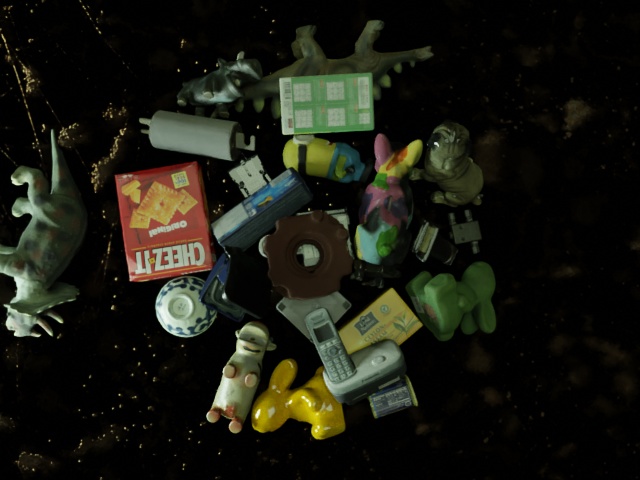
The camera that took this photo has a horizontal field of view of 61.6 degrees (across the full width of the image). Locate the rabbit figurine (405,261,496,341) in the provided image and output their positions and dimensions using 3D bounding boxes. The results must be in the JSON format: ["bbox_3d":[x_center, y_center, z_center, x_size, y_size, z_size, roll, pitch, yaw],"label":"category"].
[{"bbox_3d":[0.283,0.112,1.049,0.170,0.121,0.159,-27,89,-19],"label":"rabbit figurine"}]

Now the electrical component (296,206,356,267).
[{"bbox_3d":[-0.002,-0.003,1.075,0.134,0.058,0.115,-6,83,-3],"label":"electrical component"}]

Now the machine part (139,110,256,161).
[{"bbox_3d":[-0.244,-0.206,1.064,0.243,0.079,0.079,10,84,8],"label":"machine part"}]

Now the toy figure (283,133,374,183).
[{"bbox_3d":[0.015,-0.159,1.080,0.180,0.082,0.089,20,84,-3],"label":"toy figure"}]

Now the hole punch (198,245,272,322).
[{"bbox_3d":[-0.159,0.090,1.034,0.142,0.092,0.116,35,51,-32],"label":"hole punch"}]

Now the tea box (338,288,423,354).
[{"bbox_3d":[0.104,0.182,1.055,0.169,0.068,0.098,-40,87,-4],"label":"tea box"}]

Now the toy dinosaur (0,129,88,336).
[{"bbox_3d":[-0.521,-0.007,1.032,0.192,0.131,0.404,22,80,-12],"label":"toy dinosaur"}]

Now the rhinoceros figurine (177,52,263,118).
[{"bbox_3d":[-0.195,-0.301,1.058,0.190,0.073,0.112,-10,52,34],"label":"rhinoceros figurine"}]

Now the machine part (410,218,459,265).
[{"bbox_3d":[0.224,0.010,1.053,0.039,0.138,0.084,12,83,43],"label":"machine part"}]

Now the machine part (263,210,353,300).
[{"bbox_3d":[-0.023,0.030,1.012,0.179,0.056,0.179,0,86,-4],"label":"machine part"}]

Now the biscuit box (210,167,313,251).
[{"bbox_3d":[-0.113,-0.056,1.055,0.203,0.062,0.059,-35,51,1],"label":"biscuit box"}]

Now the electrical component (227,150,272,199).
[{"bbox_3d":[-0.147,-0.140,1.088,0.075,0.048,0.119,-28,88,-5],"label":"electrical component"}]

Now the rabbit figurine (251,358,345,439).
[{"bbox_3d":[-0.047,0.304,1.012,0.173,0.122,0.162,-12,80,-3],"label":"rabbit figurine"}]

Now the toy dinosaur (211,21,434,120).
[{"bbox_3d":[-0.007,-0.322,1.085,0.472,0.105,0.198,-7,89,8],"label":"toy dinosaur"}]

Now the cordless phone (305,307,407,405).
[{"bbox_3d":[0.061,0.193,0.986,0.147,0.088,0.184,-25,62,-3],"label":"cordless phone"}]

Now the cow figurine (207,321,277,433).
[{"bbox_3d":[-0.143,0.247,1.025,0.085,0.127,0.194,18,98,0],"label":"cow figurine"}]

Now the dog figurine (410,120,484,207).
[{"bbox_3d":[0.268,-0.138,1.032,0.172,0.190,0.121,27,84,-1],"label":"dog figurine"}]

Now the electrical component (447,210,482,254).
[{"bbox_3d":[0.297,-0.014,1.104,0.063,0.021,0.094,-12,85,-3],"label":"electrical component"}]

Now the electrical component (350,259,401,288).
[{"bbox_3d":[0.105,0.066,1.055,0.078,0.102,0.045,2,76,31],"label":"electrical component"}]

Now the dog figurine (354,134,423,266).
[{"bbox_3d":[0.131,-0.084,1.011,0.109,0.191,0.219,9,120,6],"label":"dog figurine"}]
